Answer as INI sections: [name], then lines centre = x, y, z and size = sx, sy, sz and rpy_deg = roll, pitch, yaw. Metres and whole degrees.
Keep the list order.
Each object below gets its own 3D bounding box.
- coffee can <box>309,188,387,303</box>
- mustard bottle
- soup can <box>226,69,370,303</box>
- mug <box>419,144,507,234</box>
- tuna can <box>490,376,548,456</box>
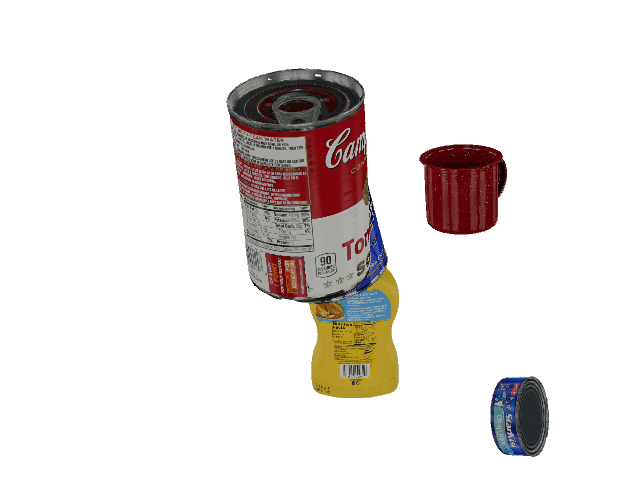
[coffee can]
centre = -0.005, -0.030, 0.943
size = 0.103, 0.140, 0.103
rpy_deg = -12, 33, 8
[mustard bottle]
centre = 0.036, 0.075, 1.149
size = 0.096, 0.192, 0.058
rpy_deg = 0, 24, 3
[soup can]
centre = -0.009, -0.028, 0.546
size = 0.068, 0.102, 0.068
rpy_deg = -3, 31, 2
[mug]
centre = 0.170, -0.061, 1.222
size = 0.117, 0.081, 0.093
rpy_deg = -21, 27, -36
[tuna can]
centre = 0.216, 0.191, 1.159
size = 0.034, 0.086, 0.086
rpy_deg = -5, -3, 33
